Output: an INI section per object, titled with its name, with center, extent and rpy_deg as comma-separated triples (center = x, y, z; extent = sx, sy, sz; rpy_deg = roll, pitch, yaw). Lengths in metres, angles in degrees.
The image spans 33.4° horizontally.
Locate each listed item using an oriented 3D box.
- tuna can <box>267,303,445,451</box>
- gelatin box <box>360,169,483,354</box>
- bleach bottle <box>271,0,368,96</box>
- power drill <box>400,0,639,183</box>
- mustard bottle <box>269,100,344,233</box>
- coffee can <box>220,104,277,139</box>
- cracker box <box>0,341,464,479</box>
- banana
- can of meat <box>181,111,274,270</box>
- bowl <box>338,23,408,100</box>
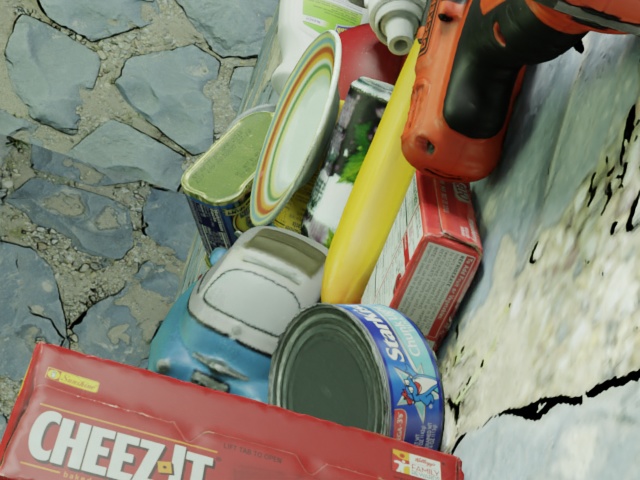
[tuna can]
center = 0.014, 0.069, 0.453
extent = 0.086, 0.033, 0.086
rpy_deg = -5, 84, 55
[gelatin box]
center = 0.045, 0.020, 0.498
extent = 0.073, 0.030, 0.089
rpy_deg = -84, 15, -63
[bleach bottle]
center = 0.001, -0.210, 0.991
extent = 0.068, 0.102, 0.250
rpy_deg = 110, 175, -60
[power drill]
center = 0.091, -0.124, 0.425
extent = 0.188, 0.057, 0.184
rpy_deg = 139, 145, -78
[mustard bottle]
center = -0.004, 0.001, 0.728
extent = 0.096, 0.058, 0.192
rpy_deg = 27, 99, 61
[coffee can]
center = -0.052, -0.074, 1.042
extent = 0.140, 0.102, 0.103
rpy_deg = -173, 101, -81
[cracker box]
center = -0.059, 0.156, 0.419
extent = 0.072, 0.164, 0.214
rpy_deg = -87, 17, -53
[banana]
center = 0.045, -0.054, 0.566
extent = 0.198, 0.037, 0.069
rpy_deg = -68, -14, 6
[can of meat]
center = -0.049, -0.033, 0.784
extent = 0.102, 0.058, 0.084
rpy_deg = -49, -36, -30
[bowl]
center = 0.019, -0.106, 0.832
extent = 0.162, 0.055, 0.162
rpy_deg = -163, 91, -82
